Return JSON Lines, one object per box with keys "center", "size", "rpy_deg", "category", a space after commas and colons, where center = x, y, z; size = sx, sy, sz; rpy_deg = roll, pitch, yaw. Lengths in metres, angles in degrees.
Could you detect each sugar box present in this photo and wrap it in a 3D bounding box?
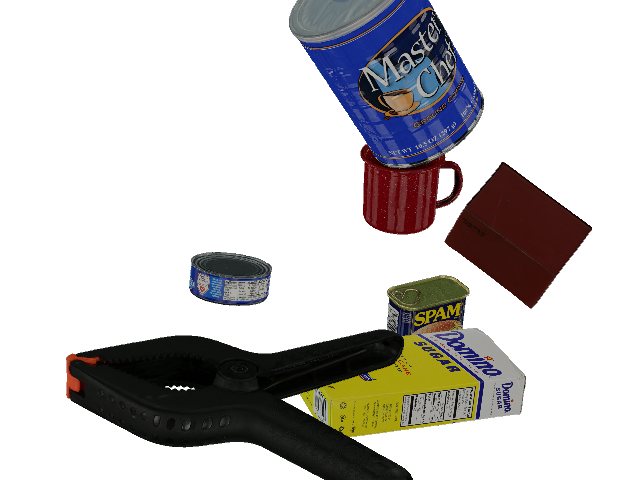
{"center": [0.075, 0.119, 0.910], "size": [0.176, 0.048, 0.093], "rpy_deg": [-7, 26, -18], "category": "sugar box"}

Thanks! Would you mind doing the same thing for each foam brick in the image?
{"center": [0.135, -0.004, 0.732], "size": [0.078, 0.051, 0.053], "rpy_deg": [39, -28, 10], "category": "foam brick"}

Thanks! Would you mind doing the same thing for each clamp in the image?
{"center": [-0.043, 0.087, 0.634], "size": [0.210, 0.036, 0.164], "rpy_deg": [9, 24, 6], "category": "clamp"}

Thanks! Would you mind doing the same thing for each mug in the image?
{"center": [0.101, -0.060, 1.186], "size": [0.117, 0.081, 0.093], "rpy_deg": [-5, 30, -11], "category": "mug"}

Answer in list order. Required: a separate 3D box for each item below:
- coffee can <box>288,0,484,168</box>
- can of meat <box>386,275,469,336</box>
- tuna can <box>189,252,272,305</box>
{"center": [0.054, -0.142, 0.842], "size": [0.103, 0.102, 0.140], "rpy_deg": [0, -41, 41], "category": "coffee can"}
{"center": [0.131, 0.099, 1.331], "size": [0.101, 0.084, 0.057], "rpy_deg": [-12, 30, -26], "category": "can of meat"}
{"center": [-0.095, 0.040, 1.127], "size": [0.086, 0.034, 0.086], "rpy_deg": [7, 14, -2], "category": "tuna can"}
